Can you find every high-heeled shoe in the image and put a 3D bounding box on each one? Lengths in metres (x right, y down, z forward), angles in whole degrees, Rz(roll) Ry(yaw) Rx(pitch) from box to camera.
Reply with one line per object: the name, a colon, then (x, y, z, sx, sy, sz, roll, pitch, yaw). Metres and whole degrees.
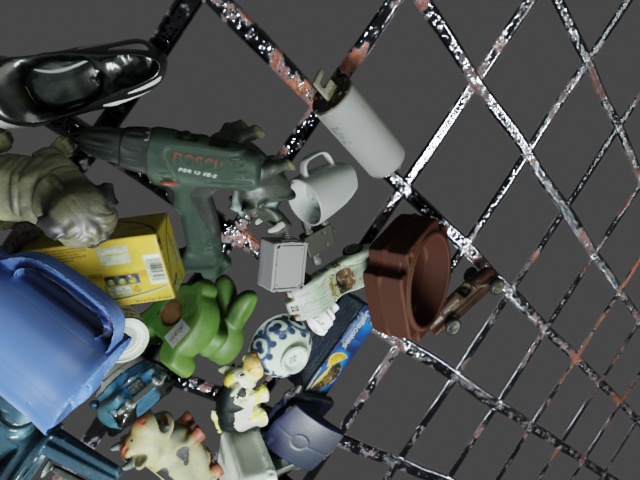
high-heeled shoe: (-0.292, -0.163, 0.583, 0.249, 0.145, 0.086, -28, 122, -25)

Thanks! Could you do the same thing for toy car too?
toy car: (0.026, 0.073, 0.960, 0.202, 0.056, 0.073, -30, 124, -22)
toy car: (0.305, 0.126, 1.156, 0.202, 0.089, 0.053, -36, 126, -16)
toy car: (-0.279, 0.207, 0.766, 0.109, 0.161, 0.103, -40, 87, -30)

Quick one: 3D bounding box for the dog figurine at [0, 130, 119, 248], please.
dog figurine: (-0.323, -0.046, 0.582, 0.172, 0.191, 0.121, -18, 118, -26)

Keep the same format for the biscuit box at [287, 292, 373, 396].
biscuit box: (0.027, 0.198, 1.009, 0.059, 0.063, 0.202, 38, 86, -40)

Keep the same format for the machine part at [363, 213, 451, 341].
machine part: (0.170, 0.069, 0.997, 0.201, 0.087, 0.200, -42, 130, -41)

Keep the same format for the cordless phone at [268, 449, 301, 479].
cordless phone: (-0.032, 0.433, 0.983, 0.146, 0.184, 0.088, -5, 107, -38)

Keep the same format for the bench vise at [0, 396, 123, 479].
bench vise: (-0.357, 0.272, 0.708, 0.240, 0.129, 0.223, 32, 98, -5)

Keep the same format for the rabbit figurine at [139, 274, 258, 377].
rabbit figurine: (-0.174, 0.128, 0.830, 0.159, 0.121, 0.170, -56, 147, -11)

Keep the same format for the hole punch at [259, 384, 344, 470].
hole punch: (-0.033, 0.336, 0.952, 0.115, 0.092, 0.142, 24, 116, -32)

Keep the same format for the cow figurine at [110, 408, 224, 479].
cow figurine: (-0.248, 0.343, 0.869, 0.127, 0.086, 0.194, -35, 127, -25)

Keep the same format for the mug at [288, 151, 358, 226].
mug: (0.006, -0.094, 0.870, 0.107, 0.081, 0.109, -33, 119, -34)

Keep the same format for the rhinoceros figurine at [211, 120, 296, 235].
rhinoceros figurine: (-0.095, -0.087, 0.798, 0.112, 0.073, 0.190, -45, 127, -13)

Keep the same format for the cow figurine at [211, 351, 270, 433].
cow figurine: (-0.139, 0.256, 0.902, 0.098, 0.068, 0.167, -13, 129, -21)

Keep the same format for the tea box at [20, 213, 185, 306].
tea box: (-0.270, 0.030, 0.681, 0.170, 0.068, 0.098, -6, 117, 3)

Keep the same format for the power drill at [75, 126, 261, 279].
power drill: (-0.197, -0.051, 0.727, 0.232, 0.086, 0.207, 0, 111, -8)

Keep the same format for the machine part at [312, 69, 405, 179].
machine part: (0.065, -0.178, 0.870, 0.079, 0.079, 0.243, -53, 130, -5)

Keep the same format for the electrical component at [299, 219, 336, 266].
electrical component: (-0.002, -0.003, 0.931, 0.063, 0.021, 0.093, -29, 122, -23)
